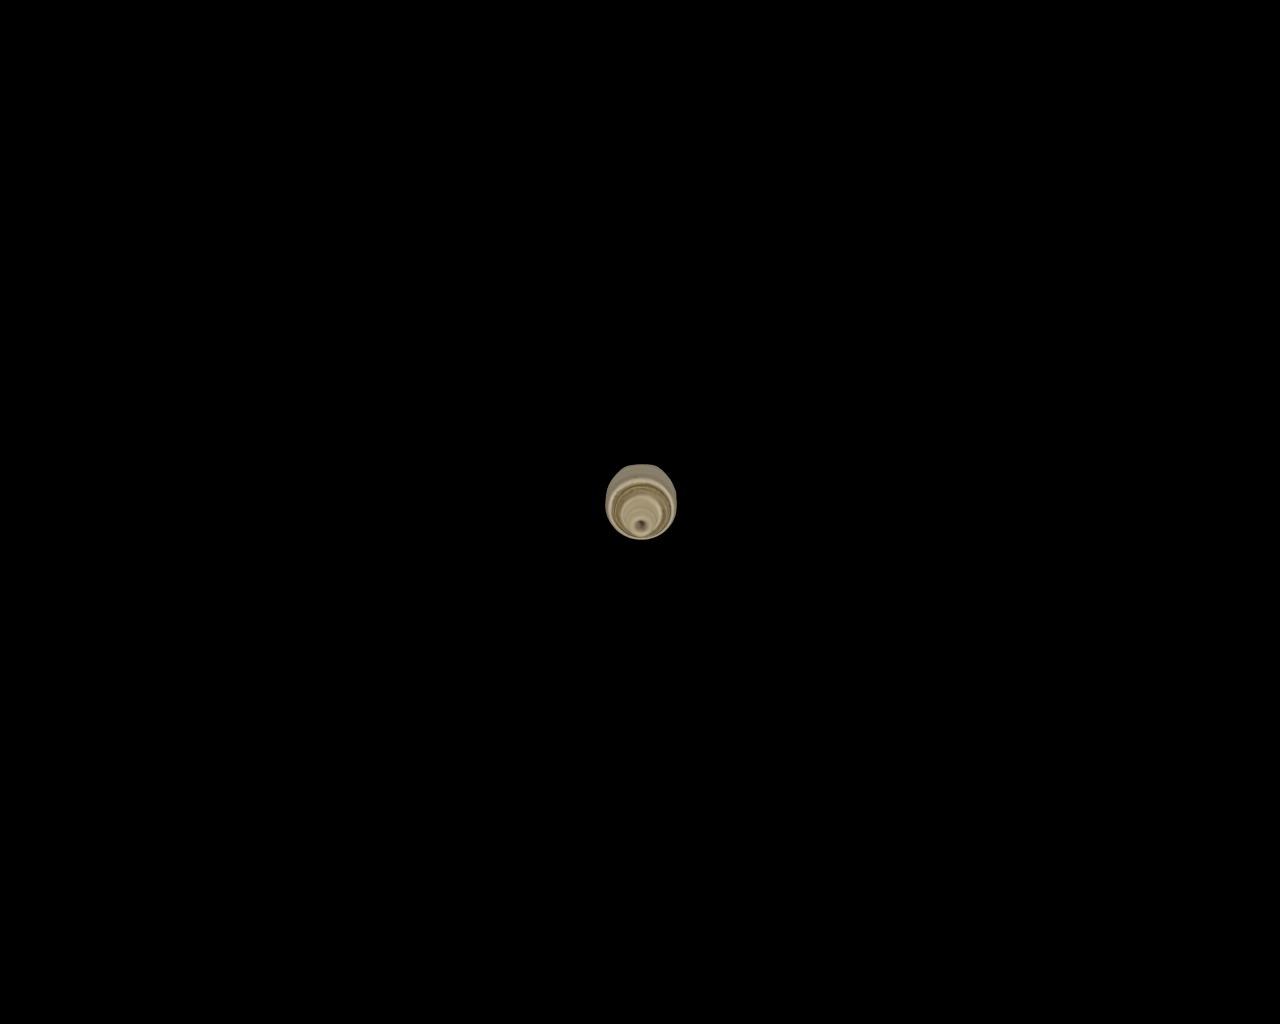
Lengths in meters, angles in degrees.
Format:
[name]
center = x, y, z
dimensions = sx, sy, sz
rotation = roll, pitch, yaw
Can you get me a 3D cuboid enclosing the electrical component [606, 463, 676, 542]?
[electrical component]
center = 0.001, -0.003, 0.650
dimensions = 0.043, 0.043, 0.062
rotation = 0, 21, 0
